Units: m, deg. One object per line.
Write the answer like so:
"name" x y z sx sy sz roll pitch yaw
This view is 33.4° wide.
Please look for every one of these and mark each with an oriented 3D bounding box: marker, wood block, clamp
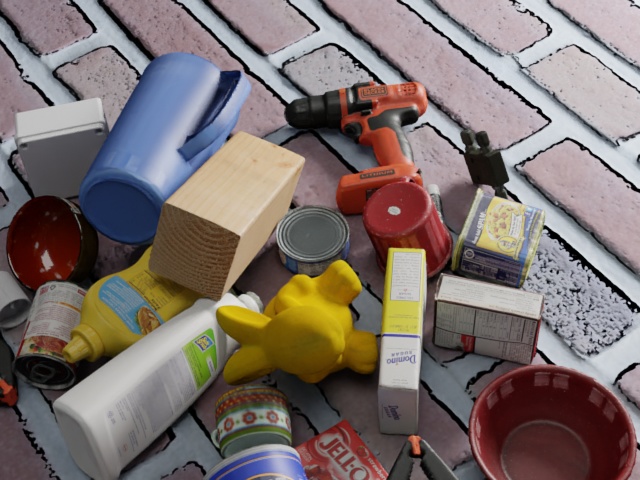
"marker" 0.140 -0.016 1.260 0.020 0.020 0.121 -5 51 0
"wood block" -0.101 -0.033 1.188 0.090 0.091 0.205 24 32 7
"clamp" -0.386 0.118 1.172 0.172 0.039 0.120 26 63 18
"clamp" 0.091 0.288 0.976 0.164 0.036 0.210 -13 69 -5

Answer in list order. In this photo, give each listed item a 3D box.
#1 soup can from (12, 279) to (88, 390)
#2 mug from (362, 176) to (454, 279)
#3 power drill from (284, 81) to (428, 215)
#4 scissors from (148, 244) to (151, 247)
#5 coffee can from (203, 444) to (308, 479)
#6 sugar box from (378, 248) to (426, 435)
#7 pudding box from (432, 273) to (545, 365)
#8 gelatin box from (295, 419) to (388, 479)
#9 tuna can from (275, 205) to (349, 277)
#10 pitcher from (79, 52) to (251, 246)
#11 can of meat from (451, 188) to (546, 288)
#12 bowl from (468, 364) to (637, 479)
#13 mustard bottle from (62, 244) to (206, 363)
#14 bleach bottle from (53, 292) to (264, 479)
"soup can" -0.288 0.102 1.159 0.068 0.068 0.102 2 50 5
"mug" 0.098 -0.021 1.212 0.093 0.081 0.117 -3 54 21
"power drill" 0.050 -0.120 1.326 0.184 0.057 0.187 -8 52 4
"scissors" -0.152 -0.041 1.301 0.096 0.016 0.201 1 51 4
"coffee can" -0.043 0.275 0.980 0.102 0.103 0.140 -18 52 -11
"sugar box" 0.086 0.105 1.118 0.048 0.093 0.176 4 51 8
"pudding box" 0.177 0.085 1.130 0.113 0.090 0.039 10 53 11
"gelatin box" 0.019 0.231 1.059 0.073 0.030 0.089 -27 55 -18
"tuna can" -0.008 0.002 1.246 0.086 0.034 0.086 -2 51 2
"pitcher" -0.181 -0.110 1.249 0.145 0.149 0.242 18 42 1
"can of meat" 0.206 -0.001 1.220 0.084 0.057 0.102 17 54 13
"bowl" 0.225 0.204 1.052 0.162 0.055 0.162 -2 51 2
"mustard bottle" -0.200 0.075 1.157 0.096 0.058 0.191 44 51 11
"bleach bottle" -0.154 0.138 1.115 0.068 0.102 0.250 19 44 40
